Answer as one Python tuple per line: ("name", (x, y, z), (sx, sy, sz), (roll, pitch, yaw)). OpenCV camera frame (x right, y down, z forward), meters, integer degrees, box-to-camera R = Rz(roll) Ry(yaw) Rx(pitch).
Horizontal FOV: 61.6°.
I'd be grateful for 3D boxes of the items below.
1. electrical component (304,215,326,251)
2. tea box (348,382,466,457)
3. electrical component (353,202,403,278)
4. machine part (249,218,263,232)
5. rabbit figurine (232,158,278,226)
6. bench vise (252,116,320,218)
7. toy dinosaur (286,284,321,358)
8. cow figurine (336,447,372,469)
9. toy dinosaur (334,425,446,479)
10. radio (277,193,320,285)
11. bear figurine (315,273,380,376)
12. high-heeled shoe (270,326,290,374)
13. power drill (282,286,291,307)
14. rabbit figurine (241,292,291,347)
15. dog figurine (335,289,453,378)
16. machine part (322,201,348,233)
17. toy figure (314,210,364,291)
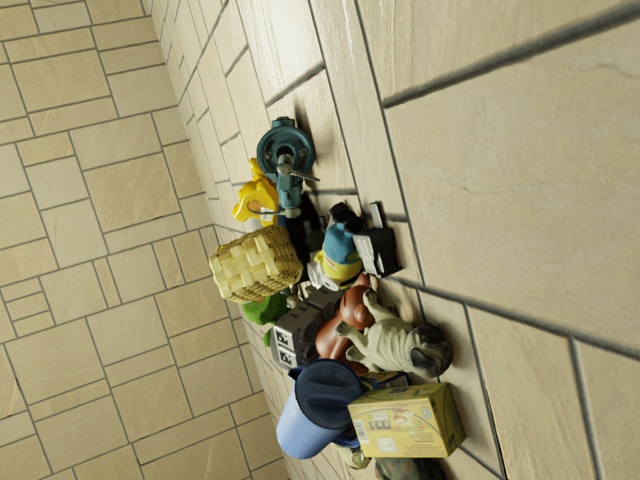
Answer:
("electrical component", (-0.002, -0.003, 1.154), (0.021, 0.063, 0.093), (-146, 40, -63))
("tea box", (0.140, 0.296, 0.881), (0.170, 0.068, 0.098), (-18, 89, 40))
("electrical component", (0.092, 0.000, 0.897), (0.075, 0.048, 0.119), (15, 123, 69))
("machine part", (-0.163, -0.063, 1.527), (0.079, 0.079, 0.243), (108, 151, -62))
("rabbit figurine", (-0.157, -0.137, 1.411), (0.173, 0.122, 0.162), (-80, -2, -60))
("bench vise", (-0.071, -0.138, 1.108), (0.241, 0.129, 0.223), (-102, 19, -73))
("toy dinosaur", (0.025, 0.266, 1.295), (0.472, 0.105, 0.198), (-124, 18, -46))
("cow figurine", (0.048, 0.466, 1.300), (0.195, 0.085, 0.127), (46, -178, 22))
("toy dinosaur", (0.166, 0.442, 1.010), (0.405, 0.131, 0.192), (21, 128, 61))
("radio", (-0.052, 0.001, 1.305), (0.229, 0.073, 0.131), (103, 146, -56))
("bear figurine", (0.076, 0.162, 1.037), (0.195, 0.132, 0.120), (-52, 24, 37))
("high-heeled shoe", (-0.027, 0.305, 1.242), (0.249, 0.086, 0.145), (56, -176, 39))
("power drill", (-0.071, 0.196, 1.538), (0.207, 0.086, 0.232), (61, 169, -13))
("rabbit figurine", (-0.110, 0.189, 1.385), (0.170, 0.121, 0.159), (46, -160, -47))
("dog figurine", (0.140, 0.186, 0.876), (0.191, 0.121, 0.172), (27, 169, 44))
("machine part", (0.033, -0.021, 1.074), (0.138, 0.039, 0.084), (99, 154, -59))
("toy figure", (0.047, 0.024, 1.007), (0.180, 0.089, 0.082), (103, 159, -44))
